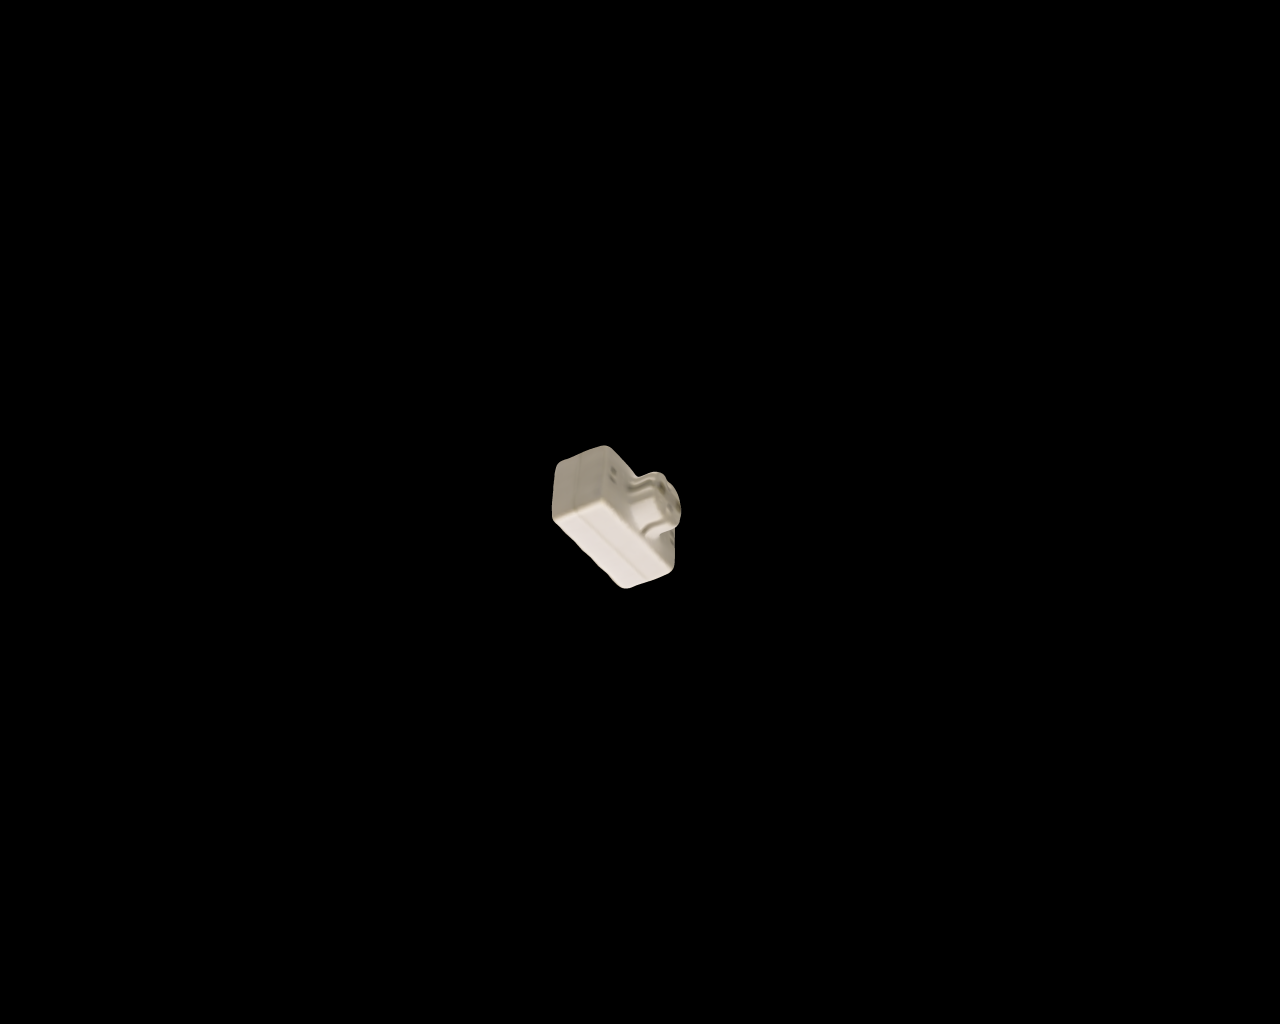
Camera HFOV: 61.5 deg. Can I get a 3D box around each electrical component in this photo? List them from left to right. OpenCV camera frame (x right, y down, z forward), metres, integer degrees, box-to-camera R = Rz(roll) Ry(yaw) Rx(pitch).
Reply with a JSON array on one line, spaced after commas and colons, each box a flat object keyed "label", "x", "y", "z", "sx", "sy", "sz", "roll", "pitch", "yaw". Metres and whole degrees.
[{"label": "electrical component", "x": 0.001, "y": -0.003, "z": 0.650, "sx": 0.075, "sy": 0.047, "sz": 0.083, "roll": -22, "pitch": -45, "yaw": 24}]
